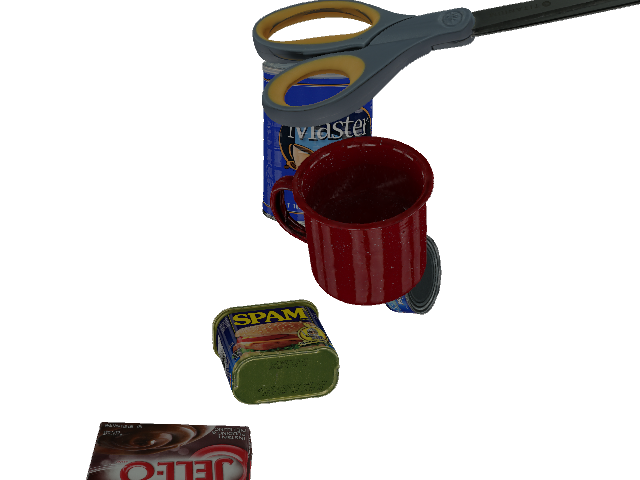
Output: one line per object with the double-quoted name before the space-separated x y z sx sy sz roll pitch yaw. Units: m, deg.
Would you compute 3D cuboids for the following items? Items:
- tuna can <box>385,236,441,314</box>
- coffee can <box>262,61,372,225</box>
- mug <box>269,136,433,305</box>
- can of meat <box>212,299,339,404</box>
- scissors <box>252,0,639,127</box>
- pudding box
"tuna can" 0.096 0.036 1.148 0.034 0.086 0.086 2 1 32
"coffee can" -0.003 -0.094 0.988 0.103 0.140 0.103 1 16 0
"mug" 0.020 -0.013 0.727 0.117 0.081 0.093 11 46 19
"can of meat" -0.040 0.101 0.965 0.102 0.057 0.084 -5 28 -15
"scissors" 0.055 -0.092 0.527 0.202 0.096 0.016 4 -37 21
"pudding box" -0.107 0.170 0.753 0.113 0.039 0.090 0 27 -1
